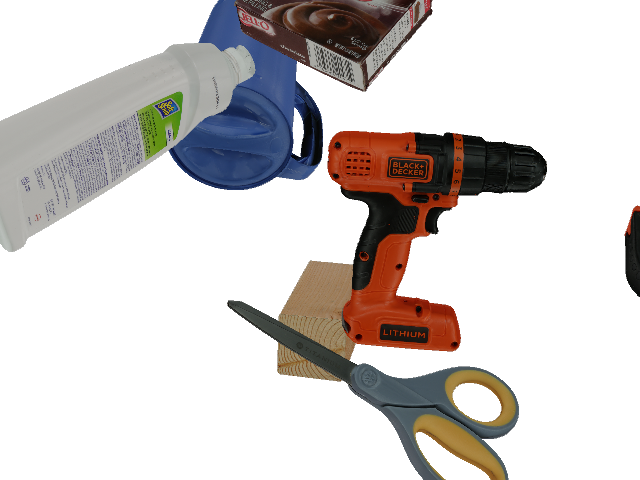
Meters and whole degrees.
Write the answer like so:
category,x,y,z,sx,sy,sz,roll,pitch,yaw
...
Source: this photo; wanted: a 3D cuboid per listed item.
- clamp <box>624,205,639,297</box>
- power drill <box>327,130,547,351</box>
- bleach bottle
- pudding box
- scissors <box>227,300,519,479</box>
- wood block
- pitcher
category,x,y,z,sx,sy,sz,roll,pitch,yaw
clamp,0.267,0.039,0.703,0.120,0.039,0.171,-2,45,-19
power drill,0.093,-0.001,0.916,0.184,0.188,0.057,5,16,1
bleach bottle,-0.164,-0.091,0.874,0.250,0.068,0.103,-30,-29,-22
pudding box,0.010,-0.166,0.760,0.114,0.090,0.039,31,-22,20
scissors,0.044,0.080,0.661,0.096,0.202,0.016,-43,-6,-35
wood block,0.006,0.107,1.483,0.091,0.090,0.206,6,20,9
pitcher,-0.077,-0.172,1.178,0.145,0.149,0.242,-7,39,12
